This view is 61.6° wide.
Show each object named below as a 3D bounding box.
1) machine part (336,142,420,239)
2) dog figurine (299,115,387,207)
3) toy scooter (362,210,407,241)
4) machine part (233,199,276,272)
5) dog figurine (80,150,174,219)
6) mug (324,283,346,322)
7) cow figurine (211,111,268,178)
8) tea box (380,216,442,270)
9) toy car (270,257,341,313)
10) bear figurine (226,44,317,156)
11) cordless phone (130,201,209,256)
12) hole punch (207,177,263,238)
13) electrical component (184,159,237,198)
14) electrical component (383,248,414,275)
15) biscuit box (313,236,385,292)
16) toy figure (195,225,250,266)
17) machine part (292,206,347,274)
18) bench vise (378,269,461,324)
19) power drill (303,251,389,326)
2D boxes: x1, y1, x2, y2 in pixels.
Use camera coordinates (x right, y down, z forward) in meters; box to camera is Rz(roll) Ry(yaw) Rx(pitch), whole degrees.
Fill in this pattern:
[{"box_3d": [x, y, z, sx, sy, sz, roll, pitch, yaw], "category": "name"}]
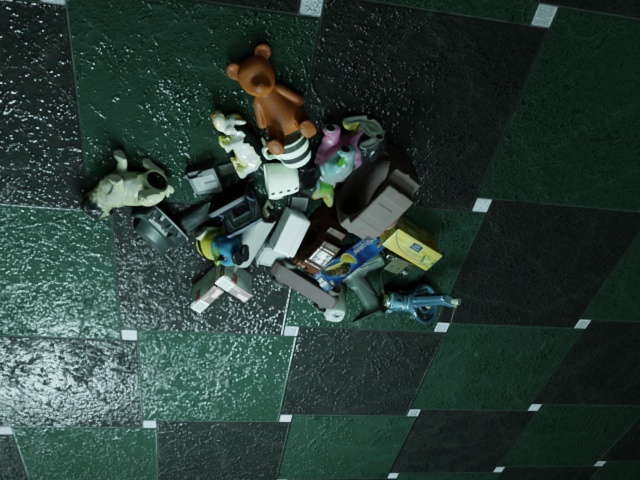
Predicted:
[{"box_3d": [0.134, -0.116, 1.276, 0.087, 0.202, 0.201, 30, 120, -26], "category": "machine part"}, {"box_3d": [0.048, -0.178, 1.276, 0.191, 0.108, 0.219, -22, 155, -28], "category": "dog figurine"}, {"box_3d": [0.171, -0.078, 1.380, 0.075, 0.135, 0.184, 44, 134, -8], "category": "toy scooter"}, {"box_3d": [-0.183, -0.011, 1.407, 0.079, 0.079, 0.243, 19, 125, -21], "category": "machine part"}, {"box_3d": [-0.466, -0.104, 1.294, 0.172, 0.121, 0.190, 29, 135, -24], "category": "dog figurine"}, {"box_3d": [0.035, 0.195, 1.586, 0.081, 0.107, 0.109, 16, 124, -17], "category": "mug"}, {"box_3d": [-0.180, -0.232, 1.225, 0.098, 0.068, 0.167, -27, 133, -5], "category": "cow figurine"}, {"box_3d": [0.241, 0.000, 1.456, 0.169, 0.098, 0.068, 31, 119, -26], "category": "tea box"}, {"box_3d": [-0.039, 0.119, 1.456, 0.202, 0.053, 0.089, 32, 122, -1], "category": "toy car"}, {"box_3d": [-0.105, -0.301, 1.144, 0.120, 0.132, 0.195, -26, 134, 9], "category": "bear figurine"}, {"box_3d": [-0.366, -0.060, 1.355, 0.184, 0.089, 0.146, -32, 127, 5], "category": "cordless phone"}, {"box_3d": [-0.204, -0.079, 1.320, 0.142, 0.116, 0.092, -29, 121, 15], "category": "hole punch"}, {"box_3d": [-0.259, -0.153, 1.299, 0.119, 0.048, 0.074, -10, 131, 3], "category": "electrical component"}, {"box_3d": [0.224, 0.056, 1.535, 0.102, 0.045, 0.078, 17, 137, -19], "category": "electrical component"}, {"box_3d": [0.080, 0.054, 1.422, 0.203, 0.059, 0.063, -36, 177, -21], "category": "biscuit box"}, {"box_3d": [-0.253, 0.021, 1.369, 0.082, 0.180, 0.089, -2, 110, -47], "category": "toy figure"}, {"box_3d": [-0.003, -0.004, 1.378, 0.056, 0.179, 0.179, 30, 120, -24], "category": "machine part"}, {"box_3d": [0.291, 0.177, 1.567, 0.223, 0.129, 0.241, 29, 155, -36], "category": "bench vise"}, {"box_3d": [0.087, 0.132, 1.508, 0.232, 0.207, 0.086, -22, 171, 1], "category": "power drill"}]
